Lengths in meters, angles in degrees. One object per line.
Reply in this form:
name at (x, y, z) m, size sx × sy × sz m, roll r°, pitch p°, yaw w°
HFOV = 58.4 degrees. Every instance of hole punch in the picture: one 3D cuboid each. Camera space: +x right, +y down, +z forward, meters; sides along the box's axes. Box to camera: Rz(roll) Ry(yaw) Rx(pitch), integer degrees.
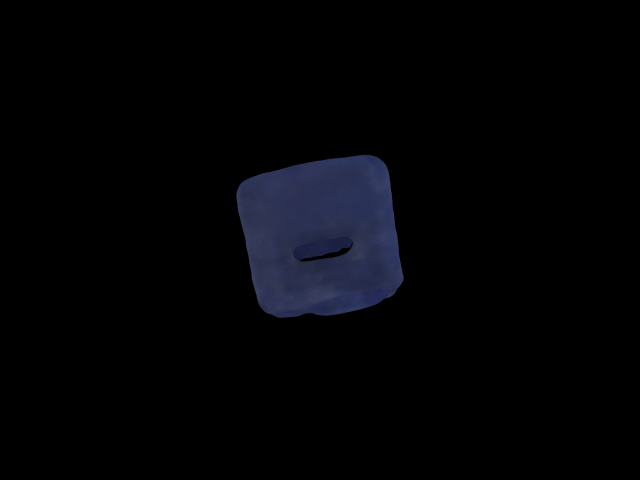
hole punch at (0.004, 0.001, 0.400) m, size 0.108 × 0.091 × 0.101 m, roll -11°, pitch 78°, yaw -2°
